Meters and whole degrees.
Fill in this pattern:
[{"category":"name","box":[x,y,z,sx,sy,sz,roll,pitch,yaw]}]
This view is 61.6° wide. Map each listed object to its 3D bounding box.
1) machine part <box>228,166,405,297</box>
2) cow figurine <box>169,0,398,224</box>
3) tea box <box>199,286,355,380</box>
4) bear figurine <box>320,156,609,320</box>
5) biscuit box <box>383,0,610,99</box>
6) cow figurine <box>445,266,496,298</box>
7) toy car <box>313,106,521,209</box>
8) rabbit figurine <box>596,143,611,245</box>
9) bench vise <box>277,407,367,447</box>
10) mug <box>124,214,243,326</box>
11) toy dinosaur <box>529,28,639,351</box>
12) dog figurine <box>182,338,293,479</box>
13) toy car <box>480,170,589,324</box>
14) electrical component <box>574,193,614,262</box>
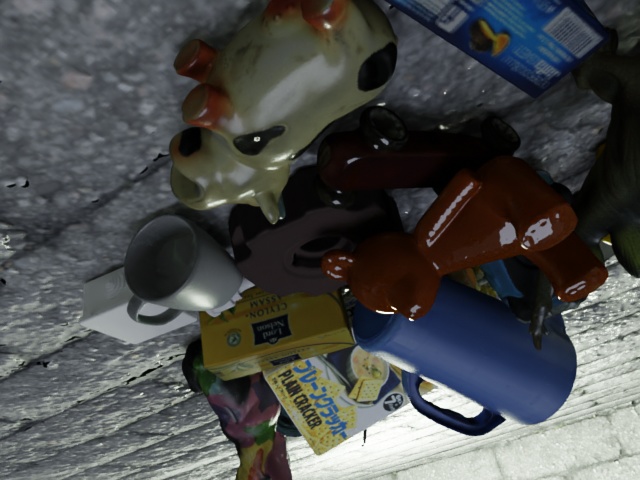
[{"category":"machine part","box":[-0.001,-0.002,0.543,0.179,0.056,0.179,-9,148,-6]},{"category":"cow figurine","box":[-0.032,-0.087,0.368,0.195,0.085,0.127,-35,142,25]},{"category":"tea box","box":[-0.053,0.095,0.642,0.170,0.098,0.068,-17,149,3]},{"category":"bear figurine","box":[0.108,0.018,0.454,0.196,0.132,0.120,-34,129,13]},{"category":"biscuit box","box":[0.090,-0.155,0.317,0.202,0.063,0.059,13,140,-38]},{"category":"cow figurine","box":[0.185,0.071,0.729,0.098,0.068,0.167,-21,148,25]},{"category":"toy car","box":[0.085,-0.071,0.457,0.202,0.053,0.089,-7,149,-34]},{"category":"rabbit figurine","box":[0.354,-0.038,0.508,0.162,0.173,0.121,-10,154,-14]},{"category":"bench vise","box":[-0.003,0.277,0.921,0.224,0.129,0.240,13,164,-7]},{"category":"mug","box":[-0.129,0.040,0.523,0.109,0.081,0.107,-57,151,0]},{"category":"toy dinosaur","box":[0.265,-0.078,0.384,0.105,0.199,0.470,0,146,-15]},{"category":"dog figurine","box":[-0.109,0.255,0.768,0.108,0.219,0.191,-23,149,10]},{"category":"toy car","box":[0.220,0.003,0.584,0.109,0.161,0.103,-27,-168,8]},{"category":"electrical component","box":[0.303,0.009,0.679,0.115,0.058,0.134,17,138,-38]}]
